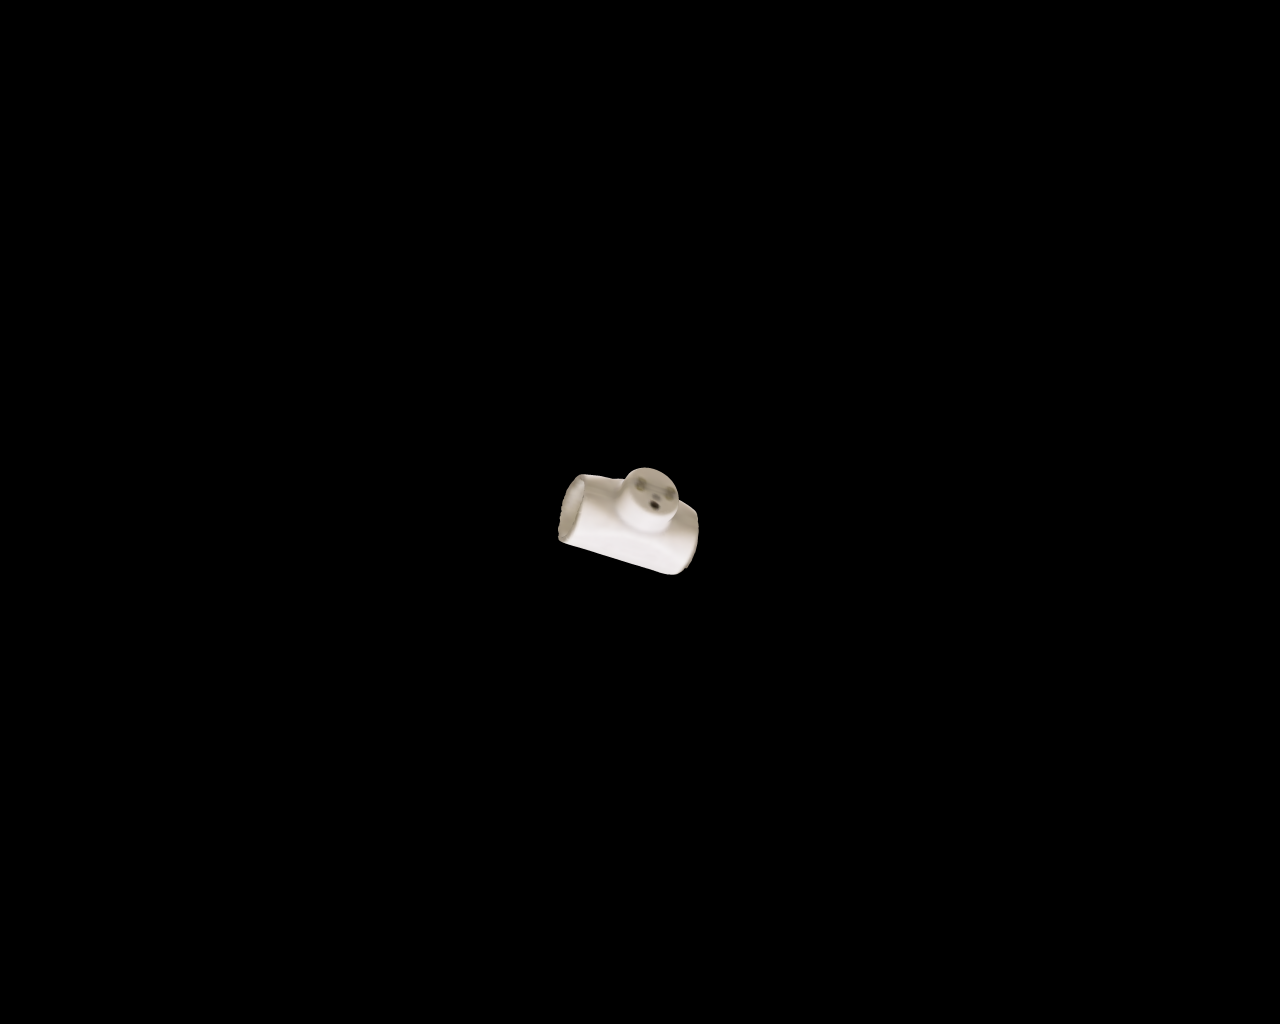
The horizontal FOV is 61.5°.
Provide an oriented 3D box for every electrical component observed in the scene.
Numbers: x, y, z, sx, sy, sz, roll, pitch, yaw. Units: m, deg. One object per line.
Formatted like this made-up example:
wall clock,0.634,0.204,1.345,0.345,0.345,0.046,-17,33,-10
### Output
electrical component,0.001,-0.003,0.650,0.077,0.044,0.079,18,-44,-19
